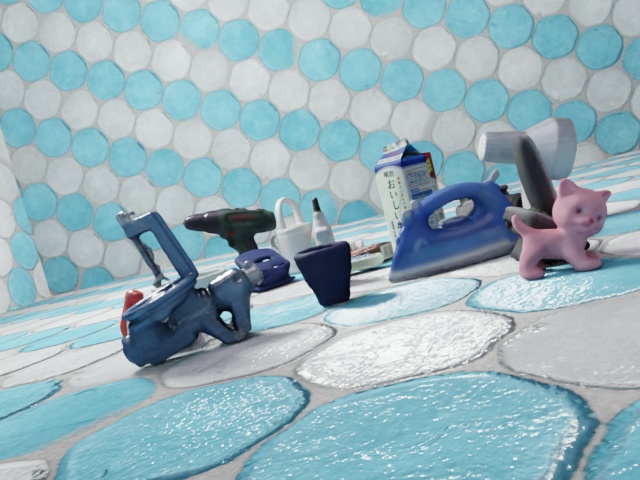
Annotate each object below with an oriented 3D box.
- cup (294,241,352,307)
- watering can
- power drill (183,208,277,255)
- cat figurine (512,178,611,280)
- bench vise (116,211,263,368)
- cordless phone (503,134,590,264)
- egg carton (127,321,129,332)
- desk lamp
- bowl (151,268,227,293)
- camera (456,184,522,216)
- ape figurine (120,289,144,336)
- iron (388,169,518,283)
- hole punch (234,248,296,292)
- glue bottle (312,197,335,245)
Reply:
[{"bbox_3d":[0.011,0.056,0.924,0.092,0.095,0.117,-15,4,-5],"label":"cup"},{"bbox_3d":[-0.059,-0.017,1.467,0.172,0.194,0.101,-13,4,13],"label":"watering can"},{"bbox_3d":[-0.213,0.015,1.463,0.230,0.208,0.075,-15,4,-11],"label":"power drill"},{"bbox_3d":[0.310,-0.019,0.732,0.127,0.118,0.067,-13,5,22],"label":"cat figurine"},{"bbox_3d":[-0.198,0.052,0.824,0.208,0.220,0.121,-17,5,-31],"label":"bench vise"},{"bbox_3d":[0.311,-0.062,0.830,0.094,0.185,0.147,-14,4,4],"label":"cordless phone"},{"bbox_3d":[-0.253,0.137,0.920,0.107,0.069,0.150,-16,4,-15],"label":"egg carton"},{"bbox_3d":[0.402,-0.121,1.118,0.203,0.213,0.118,-14,4,3],"label":"desk lamp"},{"bbox_3d":[-0.275,0.116,1.241,0.167,0.075,0.167,-14,4,1],"label":"bowl"},{"bbox_3d":[0.392,-0.071,1.262,0.143,0.101,0.136,-16,5,-24],"label":"camera"},{"bbox_3d":[-0.339,0.137,1.067,0.076,0.092,0.078,-13,5,22],"label":"ape figurine"},{"bbox_3d":[0.222,-0.027,0.986,0.258,0.141,0.118,-15,4,-13],"label":"iron"},{"bbox_3d":[-0.126,0.065,1.307,0.109,0.091,0.100,-17,5,-33],"label":"hole punch"},{"bbox_3d":[0.010,0.004,1.080,0.037,0.173,0.078,-14,4,0],"label":"glue bottle"}]
